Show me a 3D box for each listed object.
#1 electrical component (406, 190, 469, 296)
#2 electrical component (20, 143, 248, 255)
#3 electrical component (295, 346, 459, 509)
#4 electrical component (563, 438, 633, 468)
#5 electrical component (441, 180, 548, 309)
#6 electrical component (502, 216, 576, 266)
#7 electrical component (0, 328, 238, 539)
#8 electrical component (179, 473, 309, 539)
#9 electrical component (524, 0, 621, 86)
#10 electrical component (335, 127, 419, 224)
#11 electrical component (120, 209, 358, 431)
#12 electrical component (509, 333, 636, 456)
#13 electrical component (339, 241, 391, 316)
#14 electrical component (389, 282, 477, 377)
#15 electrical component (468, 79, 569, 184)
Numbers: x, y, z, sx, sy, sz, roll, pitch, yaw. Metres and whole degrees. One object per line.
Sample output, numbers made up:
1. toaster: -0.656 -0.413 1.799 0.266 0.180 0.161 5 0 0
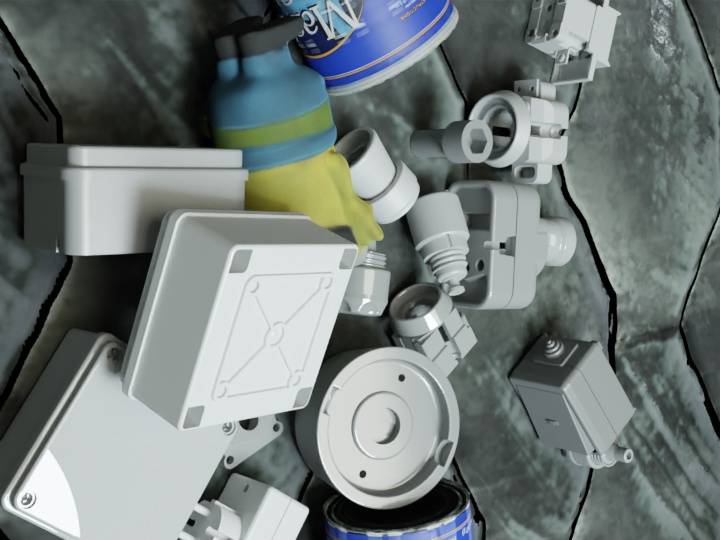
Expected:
1. electrical component: 0.059 -0.020 0.774 0.040 0.040 0.078 2 65 -38
2. electrical component: -0.129 -0.042 0.616 0.113 0.078 0.057 -4 99 -38
3. electrical component: 0.007 0.105 0.740 0.108 0.060 0.108 0 90 -27
4. electrical component: 0.200 0.149 0.898 0.035 0.061 0.035 -3 96 -38
5. electrical component: 0.102 -0.019 0.813 0.059 0.054 0.095 1 93 -38
6. electrical component: 0.142 -0.024 0.854 0.046 0.040 0.040 4 91 -32
7. electrical component: -0.145 0.106 0.628 0.109 0.056 0.108 40 70 -33
8. electrical component: -0.088 0.170 0.683 0.076 0.047 0.083 39 69 -35
9. electrical component: 0.168 -0.192 0.860 0.064 0.042 0.081 17 83 -34
10. electrical component: 0.009 -0.064 0.743 0.055 0.045 0.045 44 67 -32
11. electrical component: -0.066 0.025 0.597 0.109 0.056 0.108 -2 115 -53
12. electrical component: 0.167 0.098 0.868 0.061 0.062 0.096 -47 119 -25
13. electrical component: 0.000 0.000 0.742 0.043 0.043 0.062 9 87 -38
14. electrical component: 0.050 0.043 0.784 0.066 0.048 0.055 -46 127 -26
15. electrical component: 0.119 -0.106 0.819 0.057 0.058 0.078 0 94 -41
